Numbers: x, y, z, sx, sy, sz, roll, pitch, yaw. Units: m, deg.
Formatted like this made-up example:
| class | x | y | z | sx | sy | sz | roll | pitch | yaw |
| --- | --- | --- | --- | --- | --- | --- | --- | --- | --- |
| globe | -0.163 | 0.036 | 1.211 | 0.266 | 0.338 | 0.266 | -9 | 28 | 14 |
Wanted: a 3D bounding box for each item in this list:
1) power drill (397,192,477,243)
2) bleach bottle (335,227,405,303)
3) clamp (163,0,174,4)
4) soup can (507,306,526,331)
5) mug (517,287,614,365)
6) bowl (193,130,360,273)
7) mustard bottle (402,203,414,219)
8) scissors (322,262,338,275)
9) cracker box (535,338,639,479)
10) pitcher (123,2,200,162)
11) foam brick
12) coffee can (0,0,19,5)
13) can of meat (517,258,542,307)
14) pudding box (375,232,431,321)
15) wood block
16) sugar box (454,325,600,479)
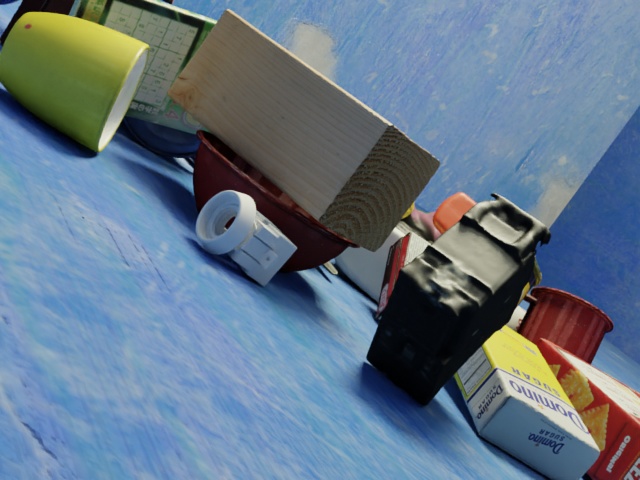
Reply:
| class | x | y | z | sx | sy | sz | roll | pitch | yaw |
| --- | --- | --- | --- | --- | --- | --- | --- | --- | --- |
| power drill | 0.153 | 0.017 | 1.244 | 0.184 | 0.057 | 0.188 | 42 | -19 | 11 |
| bleach bottle | 0.078 | 0.023 | 1.142 | 0.102 | 0.068 | 0.250 | 40 | 5 | 7 |
| clamp | -0.224 | -0.295 | 1.076 | 0.165 | 0.036 | 0.209 | 39 | 13 | 30 |
| soup can | 0.173 | 0.084 | 1.149 | 0.102 | 0.068 | 0.069 | 31 | 8 | -37 |
| mug | 0.235 | 0.100 | 1.106 | 0.117 | 0.081 | 0.093 | 32 | -15 | -11 |
| bowl | -0.047 | -0.022 | 0.866 | 0.162 | 0.055 | 0.162 | 34 | 7 | -5 |
| mustard bottle | 0.014 | -0.068 | 1.162 | 0.191 | 0.058 | 0.096 | -1 | 74 | -38 |
| scissors | -0.007 | 0.001 | 1.068 | 0.096 | 0.016 | 0.202 | 29 | 10 | -42 |
| cracker box | 0.283 | 0.190 | 0.946 | 0.164 | 0.072 | 0.214 | 30 | 10 | -27 |
| pitcher | -0.168 | -0.171 | 1.081 | 0.144 | 0.149 | 0.243 | 13 | 15 | -31 |
| foam brick | -0.254 | -0.199 | 0.998 | 0.051 | 0.078 | 0.053 | 28 | 10 | -39 |
| coffee can | -0.345 | -0.294 | 1.093 | 0.102 | 0.103 | 0.140 | 34 | 7 | -11 |
| can of meat | 0.166 | 0.030 | 1.057 | 0.058 | 0.083 | 0.102 | 2 | -53 | 44 |
| pudding box | 0.108 | 0.058 | 0.969 | 0.113 | 0.039 | 0.090 | 32 | 45 | -16 |
| wood block | -0.016 | -0.090 | 0.860 | 0.206 | 0.091 | 0.090 | 40 | 7 | 36 |
| sugar box | 0.153 | 0.116 | 0.851 | 0.093 | 0.048 | 0.176 | 33 | 12 | -17 |
